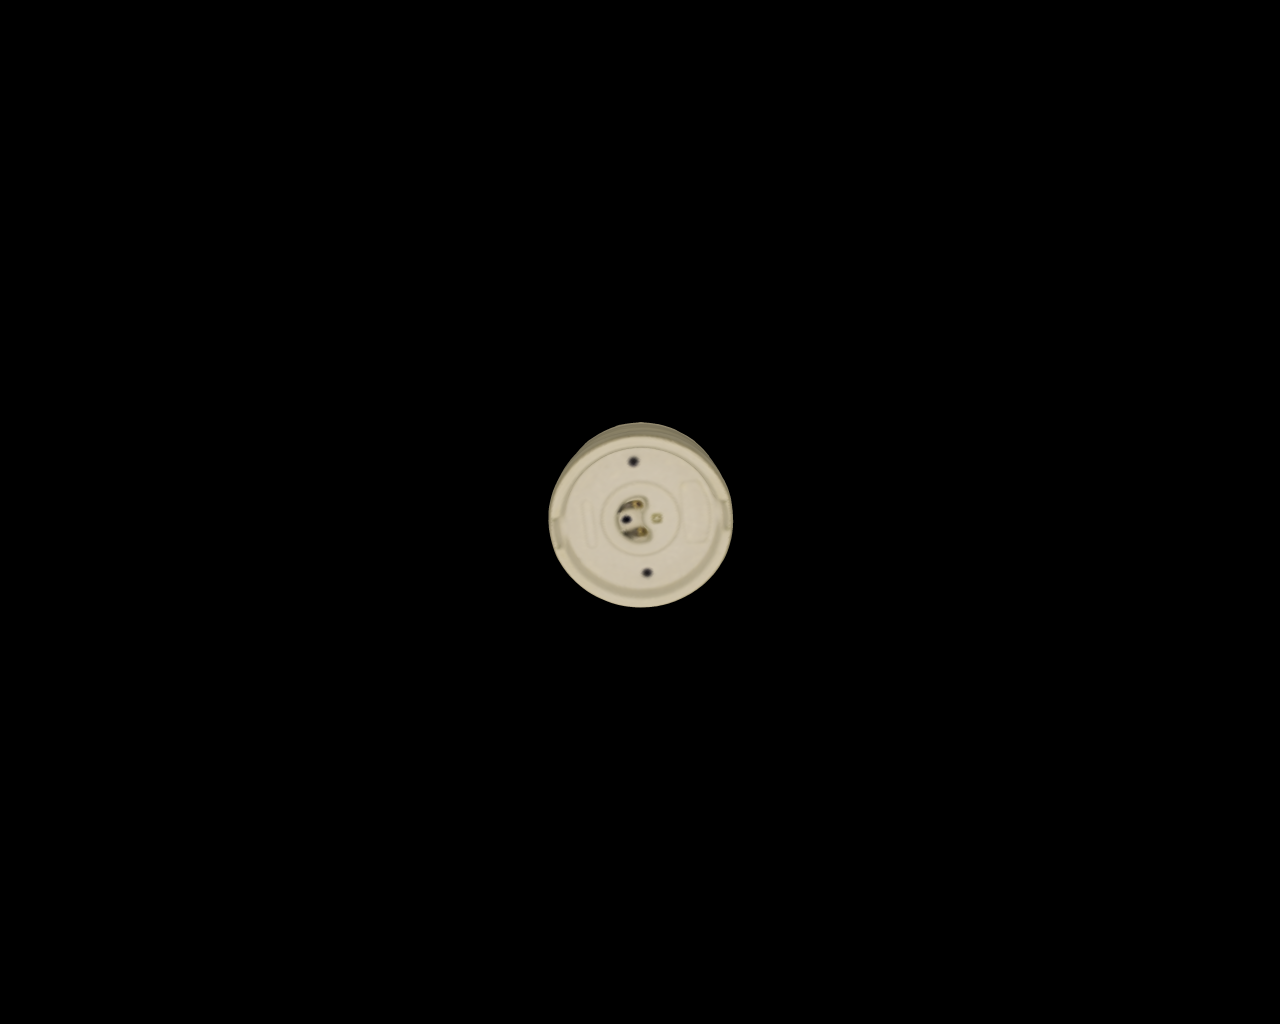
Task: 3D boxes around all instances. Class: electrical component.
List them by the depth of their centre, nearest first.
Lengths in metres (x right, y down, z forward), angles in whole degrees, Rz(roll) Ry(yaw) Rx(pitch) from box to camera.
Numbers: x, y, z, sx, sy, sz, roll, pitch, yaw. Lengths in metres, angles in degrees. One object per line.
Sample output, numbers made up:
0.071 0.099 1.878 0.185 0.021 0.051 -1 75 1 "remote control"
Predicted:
0.001 -0.003 0.650 0.108 0.108 0.060 0 20 0 "electrical component"
